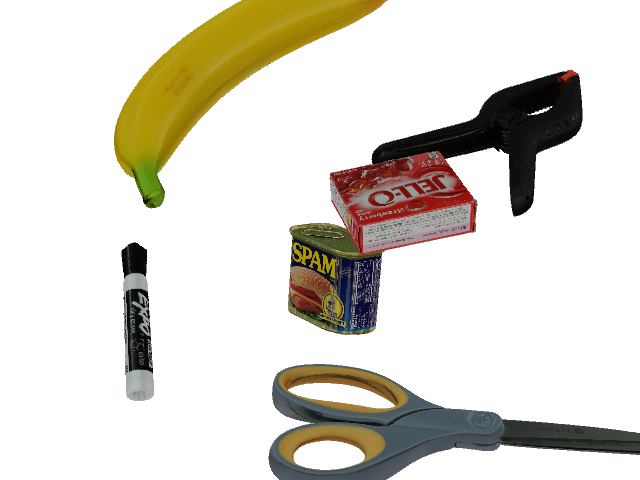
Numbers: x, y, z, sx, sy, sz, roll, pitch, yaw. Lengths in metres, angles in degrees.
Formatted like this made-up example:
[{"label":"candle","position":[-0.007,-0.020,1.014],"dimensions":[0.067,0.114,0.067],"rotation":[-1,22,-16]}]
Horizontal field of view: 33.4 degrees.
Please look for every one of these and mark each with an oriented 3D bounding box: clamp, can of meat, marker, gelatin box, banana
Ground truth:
[{"label":"clamp","position":[0.172,-0.091,0.941],"dimensions":[0.209,0.036,0.165],"rotation":[-31,38,-26]},{"label":"can of meat","position":[0.013,0.036,1.022],"dimensions":[0.057,0.084,0.102],"rotation":[-8,20,-37]},{"label":"marker","position":[-0.129,0.054,0.752],"dimensions":[0.020,0.121,0.020],"rotation":[-6,-32,-4]},{"label":"gelatin box","position":[0.059,-0.029,0.769],"dimensions":[0.089,0.030,0.073],"rotation":[-12,36,-10]},{"label":"banana","position":[-0.044,-0.090,0.561],"dimensions":[0.070,0.197,0.037],"rotation":[33,-27,21]}]

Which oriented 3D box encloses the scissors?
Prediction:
[{"label":"scissors","position":[0.064,0.099,0.503],"dimensions":[0.202,0.016,0.096],"rotation":[11,31,20]}]
